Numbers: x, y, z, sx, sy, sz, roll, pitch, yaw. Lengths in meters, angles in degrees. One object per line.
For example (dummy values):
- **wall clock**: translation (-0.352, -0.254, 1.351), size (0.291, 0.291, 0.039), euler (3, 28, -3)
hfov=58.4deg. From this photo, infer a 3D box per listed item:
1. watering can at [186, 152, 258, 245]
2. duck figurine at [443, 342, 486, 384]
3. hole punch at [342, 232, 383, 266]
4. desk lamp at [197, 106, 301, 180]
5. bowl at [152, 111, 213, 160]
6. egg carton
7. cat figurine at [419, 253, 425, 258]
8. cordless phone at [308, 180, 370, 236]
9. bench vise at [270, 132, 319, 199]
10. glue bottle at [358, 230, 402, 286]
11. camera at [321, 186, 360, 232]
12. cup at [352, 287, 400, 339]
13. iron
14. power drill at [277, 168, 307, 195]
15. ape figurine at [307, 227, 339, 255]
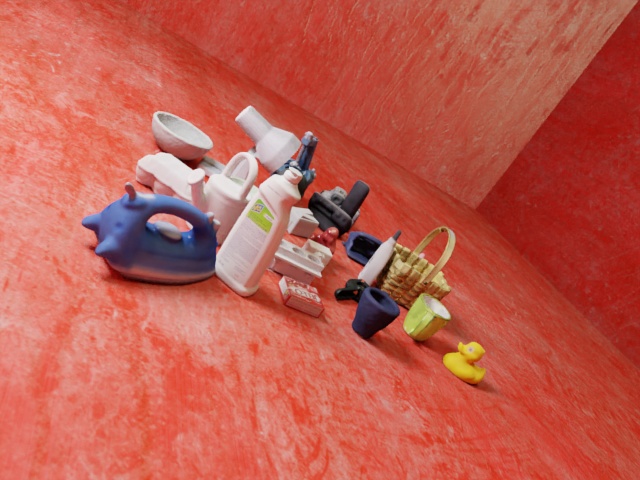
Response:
- **watering can**: translation (-0.196, -0.095, 1.189), size (0.100, 0.194, 0.173), euler (42, 19, 20)
- **duck figurine**: translation (0.359, 0.287, 1.369), size (0.104, 0.086, 0.077), euler (33, 18, -4)
- **hole punch**: translation (0.130, 0.014, 1.647), size (0.109, 0.091, 0.101), euler (29, 19, -16)
- **desk lamp**: translation (-0.184, -0.232, 1.521), size (0.204, 0.213, 0.118), euler (30, 19, -15)
- **bowl**: translation (-0.368, -0.258, 1.488), size (0.168, 0.074, 0.167), euler (31, 19, -11)
- **egg carton**: translation (-0.323, -0.130, 1.254), size (0.150, 0.069, 0.107), euler (35, 18, 2)
- **cat figurine**: translation (0.275, 0.096, 1.650), size (0.128, 0.117, 0.067), euler (35, 18, 2)
- **cordless phone**: translation (0.054, -0.115, 1.688), size (0.147, 0.185, 0.094), euler (37, 18, 8)
- **bench vise**: translation (-0.066, -0.226, 1.701), size (0.121, 0.219, 0.208), euler (36, 18, 3)
- **glue bottle**: translation (0.160, 0.043, 1.494), size (0.037, 0.173, 0.078), euler (33, 18, -5)
- **camera**: translation (0.059, -0.115, 1.831), size (0.143, 0.100, 0.137), euler (32, 18, -8)
- **cup**: translation (0.114, 0.160, 1.247), size (0.091, 0.095, 0.118), euler (35, 18, 2)
- **iron**: translation (-0.252, -0.013, 0.969), size (0.259, 0.141, 0.118), euler (14, 27, -47)
- **power drill**: translation (-0.098, -0.072, 1.277), size (0.075, 0.208, 0.230), euler (34, 18, -1)
- **ape figurine**: translation (0.013, 0.005, 1.464), size (0.077, 0.092, 0.076), euler (45, 21, 30)
